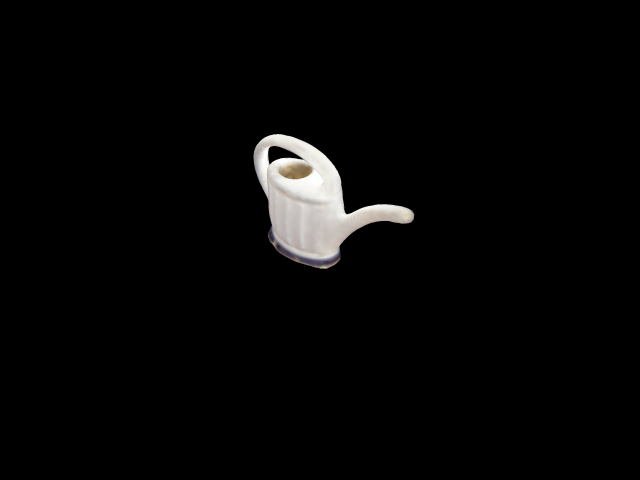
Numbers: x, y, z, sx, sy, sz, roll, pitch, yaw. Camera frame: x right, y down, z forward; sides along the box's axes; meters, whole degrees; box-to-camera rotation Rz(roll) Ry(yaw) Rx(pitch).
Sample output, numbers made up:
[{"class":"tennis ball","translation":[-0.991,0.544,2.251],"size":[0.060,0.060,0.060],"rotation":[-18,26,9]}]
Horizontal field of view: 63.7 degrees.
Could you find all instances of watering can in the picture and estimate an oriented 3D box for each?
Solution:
[{"class":"watering can","translation":[0.003,-0.043,0.850],"size":[0.105,0.219,0.352],"rotation":[-30,47,-32]}]
